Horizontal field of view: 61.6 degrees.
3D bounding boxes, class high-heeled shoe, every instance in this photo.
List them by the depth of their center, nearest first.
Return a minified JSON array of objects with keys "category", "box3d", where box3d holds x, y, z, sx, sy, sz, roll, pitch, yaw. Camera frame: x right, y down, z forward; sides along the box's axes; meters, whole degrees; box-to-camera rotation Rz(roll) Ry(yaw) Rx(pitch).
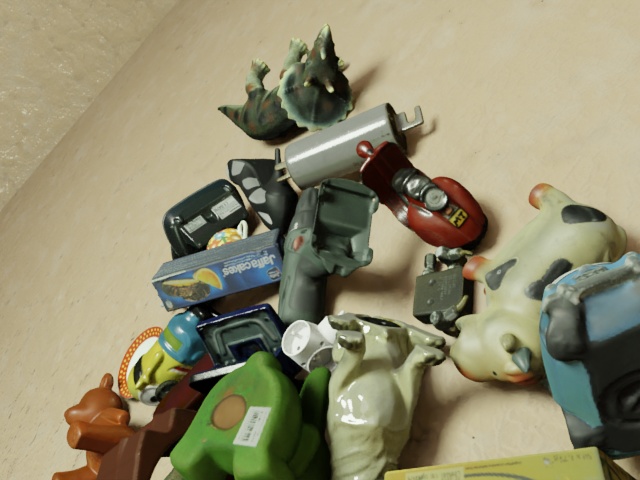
[{"category":"high-heeled shoe","box3d":[-0.107,-0.075,0.947,0.249,0.086,0.145,-6,85,64]}]

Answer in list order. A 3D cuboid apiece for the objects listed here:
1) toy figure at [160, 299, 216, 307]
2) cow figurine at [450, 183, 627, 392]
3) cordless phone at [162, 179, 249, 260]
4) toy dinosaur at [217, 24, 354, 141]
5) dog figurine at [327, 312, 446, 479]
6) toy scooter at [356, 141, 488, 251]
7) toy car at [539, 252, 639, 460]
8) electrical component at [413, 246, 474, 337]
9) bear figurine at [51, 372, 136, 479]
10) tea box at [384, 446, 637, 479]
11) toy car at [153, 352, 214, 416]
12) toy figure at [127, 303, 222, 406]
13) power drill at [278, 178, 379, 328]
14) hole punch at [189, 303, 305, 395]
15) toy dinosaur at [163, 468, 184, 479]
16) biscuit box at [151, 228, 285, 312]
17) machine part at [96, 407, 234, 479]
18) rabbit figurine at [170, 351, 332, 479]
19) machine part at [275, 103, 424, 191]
[{"category":"toy figure","box3d":[-0.232,0.090,0.928,0.155,0.057,0.064,-7,50,49]},{"category":"cow figurine","box3d":[0.196,0.052,0.492,0.195,0.085,0.127,-49,31,3]},{"category":"cordless phone","box3d":[-0.207,-0.016,0.970,0.146,0.089,0.184,-37,-7,-26]},{"category":"toy dinosaur","box3d":[-0.080,-0.253,1.009,0.405,0.131,0.192,-21,46,43]},{"category":"dog figurine","box3d":[0.049,0.180,0.545,0.121,0.172,0.190,12,95,13]},{"category":"toy scooter","box3d":[0.107,-0.060,0.630,0.075,0.135,0.184,-49,38,1]},{"category":"toy car","box3d":[0.207,0.073,0.386,0.109,0.161,0.103,-27,22,14]},{"category":"electrical component","box3d":[0.135,0.053,0.582,0.078,0.045,0.102,-8,55,41]},{"category":"bear figurine","box3d":[-0.355,0.292,0.836,0.196,0.132,0.120,29,99,46]},{"category":"tea box","box3d":[0.143,0.210,0.403,0.170,0.098,0.068,-26,43,33]},{"category":"toy car","box3d":[-0.157,0.195,0.766,0.202,0.053,0.089,-47,46,0]},{"category":"toy figure","box3d":[-0.223,0.175,0.832,0.180,0.082,0.089,-56,26,2]},{"category":"power drill","box3d":[-0.001,-0.002,0.688,0.207,0.086,0.232,142,141,-60]},{"category":"hole punch","box3d":[-0.088,0.146,0.664,0.142,0.115,0.092,-19,49,13]},{"category":"toy dinosaur","box3d":[-0.214,0.378,0.642,0.199,0.105,0.471,-3,53,36]},{"category":"biscuit box","box3d":[-0.143,0.045,0.803,0.203,0.059,0.063,-16,22,11]},{"category":"machine part","box3d":[-0.121,0.285,0.530,0.087,0.201,0.201,-36,40,26]},{"category":"rabbit figurine","box3d":[-0.044,0.203,0.541,0.121,0.170,0.159,-13,39,24]},{"category":"machine part","box3d":[0.037,-0.135,0.793,0.243,0.079,0.079,-18,48,23]}]
